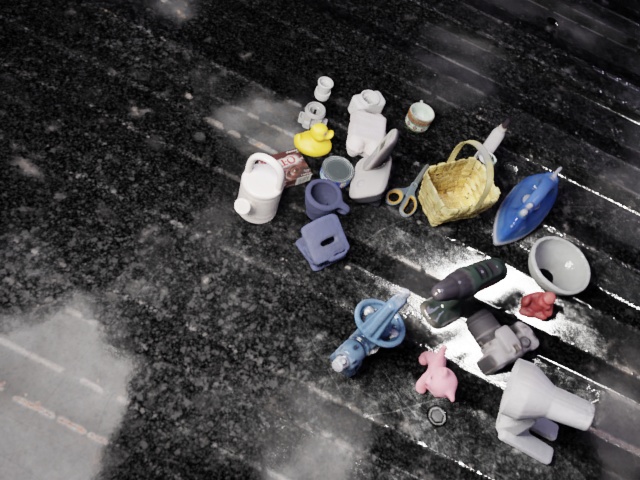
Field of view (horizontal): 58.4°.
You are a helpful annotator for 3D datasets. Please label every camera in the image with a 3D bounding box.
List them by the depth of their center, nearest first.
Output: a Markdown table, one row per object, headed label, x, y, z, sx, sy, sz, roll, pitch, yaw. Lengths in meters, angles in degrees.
| label | x | y | z | sx | sy | sz | roll | pitch | yaw |
| --- | --- | --- | --- | --- | --- | --- | --- | --- | --- |
| camera | 0.416 | 0.221 | 1.329 | 0.143 | 0.100 | 0.136 | -22 | 68 | -26 |

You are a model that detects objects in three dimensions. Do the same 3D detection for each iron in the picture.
| label | x | y | z | sx | sy | sz | roll | pitch | yaw |
| --- | --- | --- | --- | --- | --- | --- | --- | --- | --- |
| iron | 0.560 | -0.095 | 1.532 | 0.118 | 0.141 | 0.259 | 40 | 58 | 10 |

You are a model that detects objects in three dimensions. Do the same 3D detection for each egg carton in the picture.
| label | x | y | z | sx | sy | sz | roll | pitch | yaw |
| --- | --- | --- | --- | --- | --- | --- | --- | --- | --- |
| egg carton | 0.127 | -0.289 | 1.568 | 0.107 | 0.069 | 0.150 | 13 | 58 | -8 |

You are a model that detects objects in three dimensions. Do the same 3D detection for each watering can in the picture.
| label | x | y | z | sx | sy | sz | roll | pitch | yaw |
| --- | --- | --- | --- | --- | --- | --- | --- | --- | --- |
| watering can | -0.135 | -0.122 | 1.322 | 0.101 | 0.194 | 0.173 | 13 | 58 | -8 |

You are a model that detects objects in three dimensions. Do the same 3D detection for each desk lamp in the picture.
| label | x | y | z | sx | sy | sz | roll | pitch | yaw |
| --- | --- | --- | --- | --- | --- | --- | --- | --- | --- |
| desk lamp | 0.451 | 0.355 | 1.193 | 0.203 | 0.213 | 0.118 | 28 | 57 | 2 |

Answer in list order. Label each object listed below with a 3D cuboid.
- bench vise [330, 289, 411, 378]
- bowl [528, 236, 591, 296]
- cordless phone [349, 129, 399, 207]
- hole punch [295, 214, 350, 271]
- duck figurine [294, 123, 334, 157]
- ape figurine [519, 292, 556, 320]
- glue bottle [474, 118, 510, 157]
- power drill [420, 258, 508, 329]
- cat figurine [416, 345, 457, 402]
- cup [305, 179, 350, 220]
| label | x | y | z | sx | sy | sz | roll | pitch | yaw |
| --- | --- | --- | --- | --- | --- | --- | --- | --- | --- |
| bench vise | 0.117 | 0.195 | 1.190 | 0.121 | 0.219 | 0.208 | 28 | 57 | 2 |
| bowl | 0.604 | 0.078 | 1.482 | 0.167 | 0.074 | 0.167 | 7 | 59 | -11 |
| cordless phone | 0.145 | -0.185 | 1.443 | 0.094 | 0.185 | 0.147 | 16 | 57 | -6 |
| hole punch | 0.012 | 0.005 | 1.350 | 0.109 | 0.091 | 0.101 | -26 | 70 | -27 |
| duck figurine | -0.013 | -0.273 | 1.510 | 0.105 | 0.086 | 0.077 | 3 | 60 | -14 |
| ape figurine | 0.544 | 0.155 | 1.409 | 0.076 | 0.092 | 0.077 | -33 | 73 | -29 |
| glue bottle | 0.486 | -0.280 | 1.601 | 0.037 | 0.173 | 0.078 | 31 | 57 | 4 |
| power drill | 0.309 | 0.121 | 1.294 | 0.230 | 0.208 | 0.075 | -23 | 68 | -26 |
| cat figurine | 0.259 | 0.289 | 1.235 | 0.067 | 0.117 | 0.128 | 15 | 57 | -6 |
| cup | 0.013 | -0.083 | 1.399 | 0.117 | 0.095 | 0.092 | 29 | 57 | 3 |
